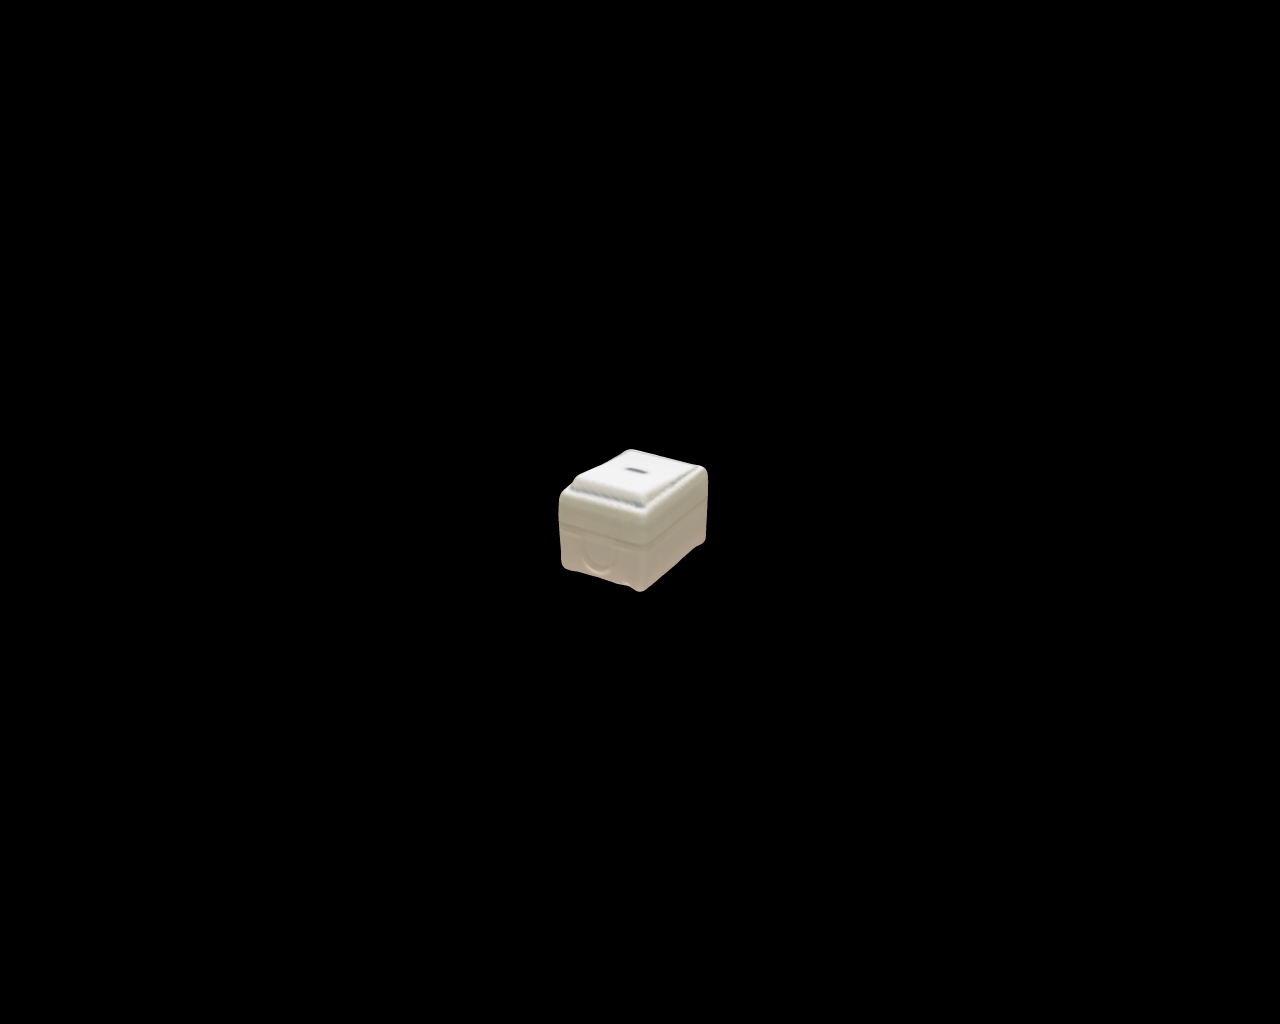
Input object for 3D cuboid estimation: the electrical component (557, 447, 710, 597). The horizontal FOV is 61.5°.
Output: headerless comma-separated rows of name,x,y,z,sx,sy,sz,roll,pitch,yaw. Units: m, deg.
electrical component,0.001,-0.003,0.650,0.062,0.061,0.096,16,31,28
